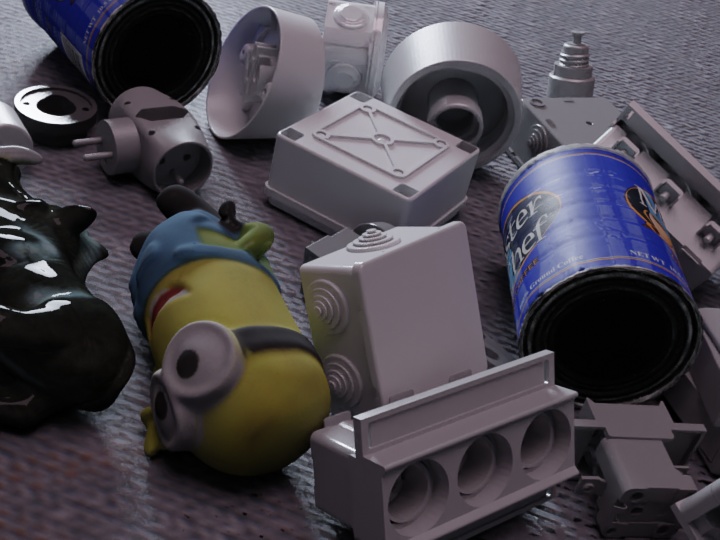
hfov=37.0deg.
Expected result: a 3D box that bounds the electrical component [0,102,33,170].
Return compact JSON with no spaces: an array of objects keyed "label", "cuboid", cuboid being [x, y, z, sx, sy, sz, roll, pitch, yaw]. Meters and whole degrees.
[{"label":"electrical component","cuboid":[-0.242,-0.092,0.700,0.040,0.040,0.078,-10,41,-31]}]

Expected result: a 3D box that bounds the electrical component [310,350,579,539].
[{"label":"electrical component","cuboid":[0.041,0.088,0.520,0.121,0.078,0.063,-14,18,-35]}]

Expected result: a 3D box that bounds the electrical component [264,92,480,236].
[{"label":"electrical component","cuboid":[0.009,-0.066,0.742,0.109,0.056,0.109,28,36,19]}]

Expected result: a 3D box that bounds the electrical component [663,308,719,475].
[{"label":"electrical component","cuboid":[0.217,0.066,0.624,0.061,0.061,0.096,4,35,-14]}]

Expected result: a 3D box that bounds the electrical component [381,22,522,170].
[{"label":"electrical component","cuboid":[0.070,-0.122,0.803,0.108,0.108,0.060,10,41,-7]}]

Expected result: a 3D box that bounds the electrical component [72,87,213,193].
[{"label":"electrical component","cuboid":[-0.151,-0.084,0.720,0.079,0.043,0.077,-12,42,-32]}]

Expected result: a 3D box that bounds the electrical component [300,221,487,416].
[{"label":"electrical component","cuboid":[0.018,0.026,0.577,0.048,0.099,0.100,2,18,43]}]

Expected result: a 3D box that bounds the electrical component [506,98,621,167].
[{"label":"electrical component","cuboid":[0.175,-0.097,0.852,0.100,0.048,0.099,-4,39,-23]}]

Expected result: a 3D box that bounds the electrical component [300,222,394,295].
[{"label":"electrical component","cuboid":[0.000,0.000,0.655,0.066,0.048,0.055,35,47,28]}]

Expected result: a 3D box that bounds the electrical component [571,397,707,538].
[{"label":"electrical component","cuboid":[0.141,0.104,0.561,0.081,0.042,0.063,4,39,-14]}]

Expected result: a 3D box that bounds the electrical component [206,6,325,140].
[{"label":"electrical component","cuboid":[-0.069,-0.143,0.790,0.064,0.099,0.099,2,36,-28]}]

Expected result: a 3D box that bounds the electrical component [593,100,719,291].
[{"label":"electrical component","cuboid":[0.207,-0.047,0.747,0.063,0.078,0.121,-41,82,-24]}]

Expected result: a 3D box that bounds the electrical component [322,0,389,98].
[{"label":"electrical component","cuboid":[-0.005,-0.181,0.880,0.051,0.080,0.080,8,34,-2]}]

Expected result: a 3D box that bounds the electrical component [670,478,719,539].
[{"label":"electrical component","cuboid":[0.259,0.124,0.527,0.186,0.060,0.105,-12,64,-34]}]

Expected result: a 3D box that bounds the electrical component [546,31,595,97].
[{"label":"electrical component","cuboid":[0.185,-0.169,0.939,0.040,0.078,0.040,3,24,-1]}]
